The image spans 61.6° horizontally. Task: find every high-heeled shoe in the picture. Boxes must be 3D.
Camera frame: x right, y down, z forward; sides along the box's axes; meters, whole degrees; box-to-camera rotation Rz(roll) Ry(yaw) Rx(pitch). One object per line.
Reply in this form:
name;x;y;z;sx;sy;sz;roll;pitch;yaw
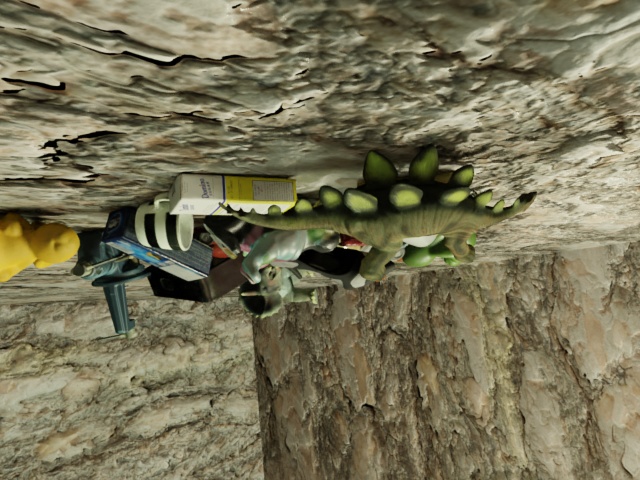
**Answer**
high-heeled shoe;0.005;0.021;0.999;0.249;0.086;0.145;-9;134;30

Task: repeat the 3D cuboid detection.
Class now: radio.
radio;-0.275;0.073;1.193;0.230;0.073;0.131;-1;-157;41

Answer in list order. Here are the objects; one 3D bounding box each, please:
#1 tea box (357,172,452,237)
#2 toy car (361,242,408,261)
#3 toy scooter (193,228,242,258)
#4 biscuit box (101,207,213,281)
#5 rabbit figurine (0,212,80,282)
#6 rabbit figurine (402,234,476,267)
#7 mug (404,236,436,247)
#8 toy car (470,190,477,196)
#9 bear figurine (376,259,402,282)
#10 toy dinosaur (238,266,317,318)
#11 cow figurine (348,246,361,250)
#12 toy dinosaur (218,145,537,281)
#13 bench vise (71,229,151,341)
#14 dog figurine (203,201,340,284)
tea box;0.151;-0.054;0.913;0.170;0.068;0.098;-6;149;5
toy car;0.113;0.016;1.229;0.161;0.109;0.102;-44;139;15
toy scooter;-0.244;0.001;1.102;0.135;0.075;0.184;2;173;-42
biscuit box;-0.289;0.011;0.974;0.059;0.063;0.202;-13;149;33
rabbit figurine;-0.477;0.013;0.873;0.173;0.121;0.162;-5;176;-6
rabbit figurine;0.282;0.018;1.270;0.170;0.121;0.159;-24;176;-16
mug;0.197;-0.033;1.143;0.107;0.080;0.110;12;168;-37
toy car;0.211;-0.065;1.035;0.202;0.053;0.089;-3;174;-25
bear figurine;0.131;0.030;1.380;0.120;0.132;0.196;-47;167;8
toy dinosaur;-0.109;0.090;1.374;0.192;0.131;0.405;-6;-171;-3
cow figurine;-0.002;-0.003;1.142;0.195;0.086;0.127;14;122;-23
toy dinosaur;0.098;-0.040;0.786;0.472;0.105;0.198;-9;140;-5
bench vise;-0.423;0.094;1.110;0.129;0.240;0.224;-9;-173;-3
dog figurine;-0.070;-0.031;0.944;0.219;0.191;0.108;-39;177;-16
